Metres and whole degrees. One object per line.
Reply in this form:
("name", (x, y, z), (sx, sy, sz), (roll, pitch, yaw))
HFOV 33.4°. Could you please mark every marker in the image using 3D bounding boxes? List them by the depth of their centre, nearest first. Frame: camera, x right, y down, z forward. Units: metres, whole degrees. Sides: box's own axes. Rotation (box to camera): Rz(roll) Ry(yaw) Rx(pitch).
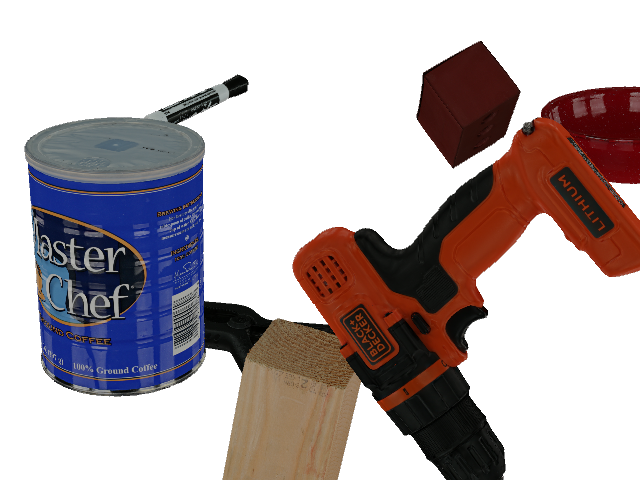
("marker", (-0.116, -0.131, 1.016), (0.120, 0.020, 0.020), (-31, 19, -35))

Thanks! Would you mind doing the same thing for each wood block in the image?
("wood block", (-0.029, 0.187, 0.943), (0.090, 0.206, 0.090), (16, 23, 10))

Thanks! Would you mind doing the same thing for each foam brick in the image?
("foam brick", (0.108, -0.100, 0.794), (0.053, 0.051, 0.078), (-31, -16, -8))

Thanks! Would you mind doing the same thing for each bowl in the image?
("bowl", (0.283, -0.093, 0.976), (0.162, 0.055, 0.162), (-4, 24, 2))

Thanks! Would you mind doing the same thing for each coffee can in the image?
("coffee can", (-0.120, 0.007, 0.643), (0.103, 0.140, 0.103), (2, 23, -1))

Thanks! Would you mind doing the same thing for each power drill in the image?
("power drill", (0.099, 0.034, 0.623), (0.188, 0.184, 0.057), (-38, -4, 16))

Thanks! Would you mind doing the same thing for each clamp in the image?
("clamp", (-0.093, 0.112, 1.237), (0.210, 0.036, 0.164), (14, 22, 29))
